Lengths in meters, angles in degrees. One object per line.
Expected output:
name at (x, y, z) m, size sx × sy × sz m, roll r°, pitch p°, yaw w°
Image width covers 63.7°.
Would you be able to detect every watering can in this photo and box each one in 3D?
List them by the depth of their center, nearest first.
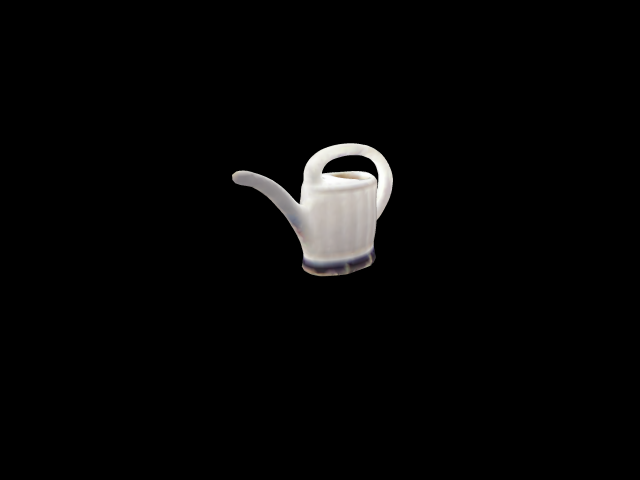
watering can at (0.003, -0.043, 0.850) m, size 0.350 × 0.221 × 0.104 m, roll -15°, pitch 22°, yaw -41°
